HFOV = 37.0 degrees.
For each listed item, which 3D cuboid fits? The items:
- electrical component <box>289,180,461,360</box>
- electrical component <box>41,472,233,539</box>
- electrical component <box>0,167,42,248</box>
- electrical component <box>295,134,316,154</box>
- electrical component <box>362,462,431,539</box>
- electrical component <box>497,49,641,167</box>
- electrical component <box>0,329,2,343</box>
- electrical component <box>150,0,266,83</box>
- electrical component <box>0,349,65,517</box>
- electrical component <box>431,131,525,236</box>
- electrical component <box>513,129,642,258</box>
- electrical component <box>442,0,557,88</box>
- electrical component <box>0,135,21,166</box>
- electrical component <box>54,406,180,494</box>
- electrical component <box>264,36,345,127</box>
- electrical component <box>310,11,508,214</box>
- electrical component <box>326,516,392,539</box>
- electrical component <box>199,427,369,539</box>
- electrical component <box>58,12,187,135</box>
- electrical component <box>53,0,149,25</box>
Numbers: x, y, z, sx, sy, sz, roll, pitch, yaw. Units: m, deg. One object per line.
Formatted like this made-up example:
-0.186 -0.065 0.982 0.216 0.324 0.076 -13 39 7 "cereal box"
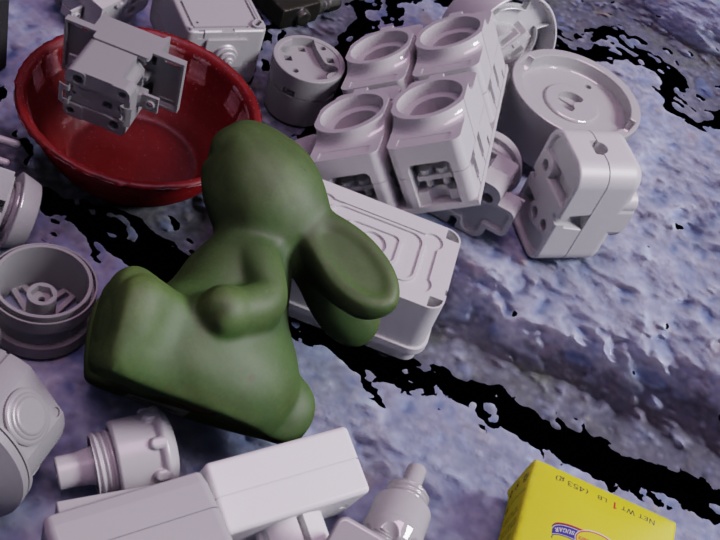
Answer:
0.000 0.000 0.696 0.113 0.057 0.078 21 45 -1 "electrical component"
-0.116 0.143 0.519 0.096 0.061 0.061 -12 55 -29 "electrical component"
-0.226 -0.041 0.648 0.055 0.048 0.066 19 86 -29 "electrical component"
-0.049 -0.071 0.755 0.044 0.044 0.065 44 45 20 "electrical component"
0.023 0.133 0.599 0.035 0.035 0.061 25 43 2 "electrical component"
0.162 -0.119 0.863 0.108 0.060 0.108 11 47 -12 "electrical component"
-0.258 0.005 0.596 0.138 0.052 0.073 28 46 6 "electrical component"
-0.115 -0.179 0.812 0.062 0.061 0.096 -8 53 -27 "electrical component"
-0.193 0.080 0.535 0.080 0.080 0.051 25 40 2 "electrical component"
0.085 -0.067 0.789 0.078 0.058 0.057 29 49 6 "electrical component"
0.159 -0.054 0.777 0.059 0.095 0.053 0 50 -21 "electrical component"
0.114 -0.187 0.884 0.099 0.099 0.064 -5 46 -25 "electrical component"
-0.258 -0.085 0.684 0.079 0.044 0.077 17 46 -6 "electrical component"
-0.128 0.100 0.566 0.062 0.048 0.048 -10 54 -20 "electrical component"
-0.044 -0.142 0.815 0.055 0.047 0.055 11 47 -12 "electrical component"
0.039 -0.117 0.768 0.105 0.060 0.186 -7 36 20 "electrical component"
0.007 0.180 0.519 0.100 0.048 0.099 29 74 4 "electrical component"
-0.038 0.134 0.568 0.083 0.047 0.075 -11 68 -29 "electrical component"
-0.155 -0.123 0.680 0.081 0.042 0.063 21 47 0 "electrical component"
-0.204 -0.210 0.819 0.055 0.048 0.066 41 48 7 "electrical component"
